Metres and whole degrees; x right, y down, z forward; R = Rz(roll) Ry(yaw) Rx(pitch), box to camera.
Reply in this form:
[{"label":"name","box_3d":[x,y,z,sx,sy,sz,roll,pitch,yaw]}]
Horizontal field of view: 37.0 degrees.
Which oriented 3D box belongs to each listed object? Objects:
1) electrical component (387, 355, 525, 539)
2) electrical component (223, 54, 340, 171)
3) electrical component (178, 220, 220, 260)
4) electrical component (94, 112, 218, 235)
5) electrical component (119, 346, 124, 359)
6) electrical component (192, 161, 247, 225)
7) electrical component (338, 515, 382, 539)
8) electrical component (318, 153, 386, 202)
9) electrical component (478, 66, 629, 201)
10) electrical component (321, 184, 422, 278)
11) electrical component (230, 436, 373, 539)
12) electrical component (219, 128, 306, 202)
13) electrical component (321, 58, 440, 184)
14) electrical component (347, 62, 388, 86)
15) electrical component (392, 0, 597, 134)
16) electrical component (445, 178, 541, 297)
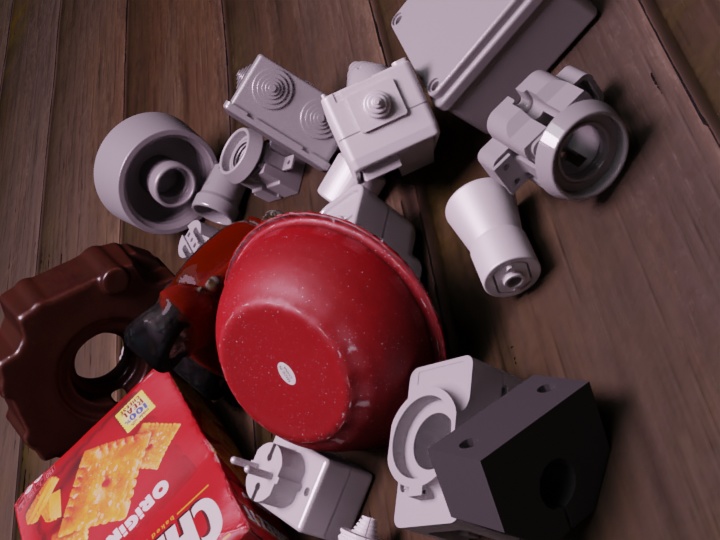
[{"label":"electrical component","box_3d":[0.053,0.097,0.580,0.050,0.056,0.089,-21,53,47]},{"label":"electrical component","box_3d":[-0.052,-0.118,0.813,0.048,0.100,0.100,-59,7,2]},{"label":"electrical component","box_3d":[-0.125,-0.018,0.908,0.040,0.046,0.040,-32,45,40]},{"label":"electrical component","box_3d":[-0.179,-0.084,0.976,0.060,0.108,0.108,32,96,51]},{"label":"electrical component","box_3d":[-0.186,0.066,0.945,0.078,0.040,0.040,-31,46,40]},{"label":"electrical component","box_3d":[-0.120,-0.068,0.942,0.040,0.040,0.046,-3,61,53]},{"label":"electrical component","box_3d":[-0.007,0.182,0.619,0.043,0.043,0.081,5,73,55]},{"label":"electrical component","box_3d":[0.002,-0.074,0.775,0.078,0.040,0.040,-59,34,9]},{"label":"electrical component","box_3d":[0.113,-0.073,0.604,0.078,0.058,0.057,-44,38,-1]},{"label":"electrical component","box_3d":[0.000,0.000,0.703,0.054,0.059,0.095,-33,32,40]},{"label":"electrical component","box_3d":[-0.045,0.131,0.675,0.066,0.077,0.047,15,82,56]},{"label":"electrical component","box_3d":[-0.081,-0.087,0.884,0.066,0.055,0.048,-11,61,51]},{"label":"electrical component","box_3d":[0.015,-0.093,0.706,0.062,0.061,0.096,-24,-2,1]},{"label":"electrical component","box_3d":[0.009,-0.136,0.805,0.040,0.040,0.078,-53,35,17]},{"label":"electrical component","box_3d":[0.084,-0.165,0.706,0.108,0.056,0.108,-48,37,24]},{"label":"electrical component","box_3d":[0.080,-0.017,0.631,0.044,0.044,0.065,-44,43,28]}]
